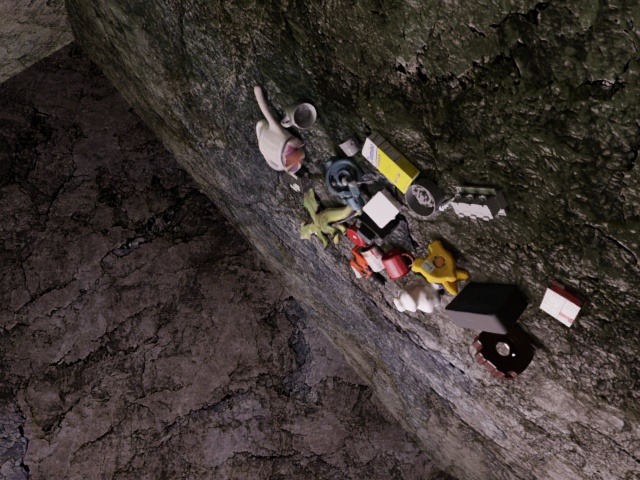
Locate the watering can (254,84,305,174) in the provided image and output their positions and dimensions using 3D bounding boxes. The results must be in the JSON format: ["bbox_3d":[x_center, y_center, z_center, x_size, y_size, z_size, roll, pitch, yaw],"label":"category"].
[{"bbox_3d":[-0.159,-0.380,1.878,0.227,0.105,0.339,36,148,31],"label":"watering can"}]

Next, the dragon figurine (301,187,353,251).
[{"bbox_3d":[0.006,-0.104,2.062,0.245,0.124,0.401,50,144,17],"label":"dragon figurine"}]

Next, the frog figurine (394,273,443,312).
[{"bbox_3d":[0.342,0.208,1.813,0.139,0.161,0.120,38,159,28],"label":"frog figurine"}]
